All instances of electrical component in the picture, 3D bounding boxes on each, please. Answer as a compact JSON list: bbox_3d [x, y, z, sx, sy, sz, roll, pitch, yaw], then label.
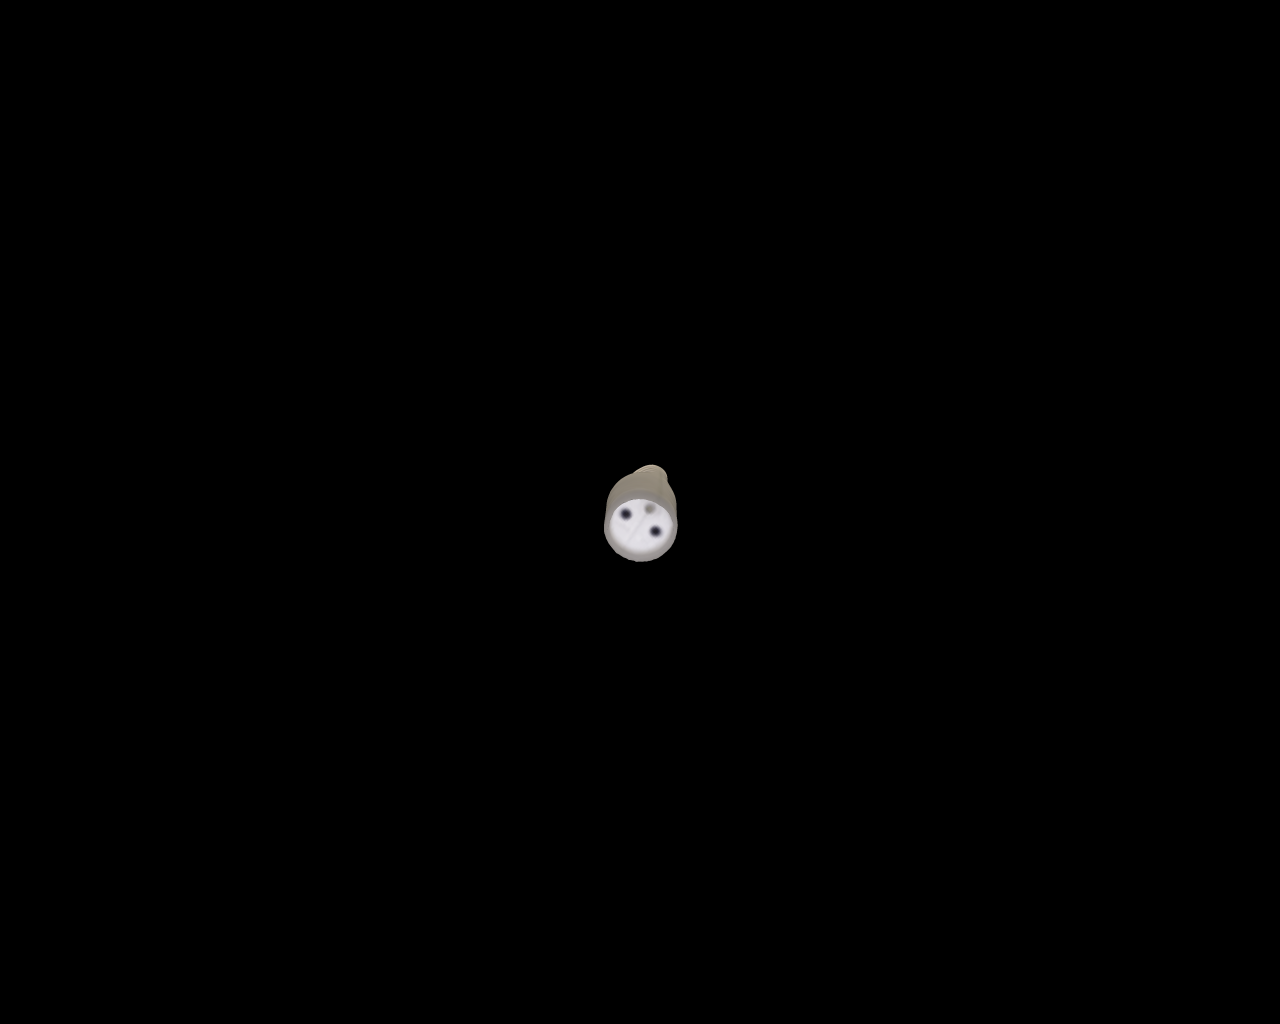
[{"bbox_3d":[0.001,-0.003,0.650,0.043,0.043,0.081,0,20,0],"label":"electrical component"}]
